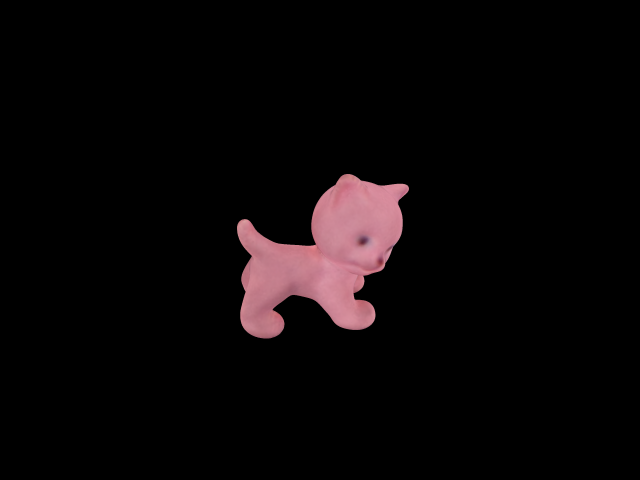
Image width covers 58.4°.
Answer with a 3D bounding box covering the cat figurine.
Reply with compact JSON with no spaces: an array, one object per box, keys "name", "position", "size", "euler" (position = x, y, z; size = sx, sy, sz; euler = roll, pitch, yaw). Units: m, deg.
[{"name":"cat figurine","position":[0.004,0.001,0.400],"size":[0.128,0.118,0.067],"euler":[-6,36,-7]}]
